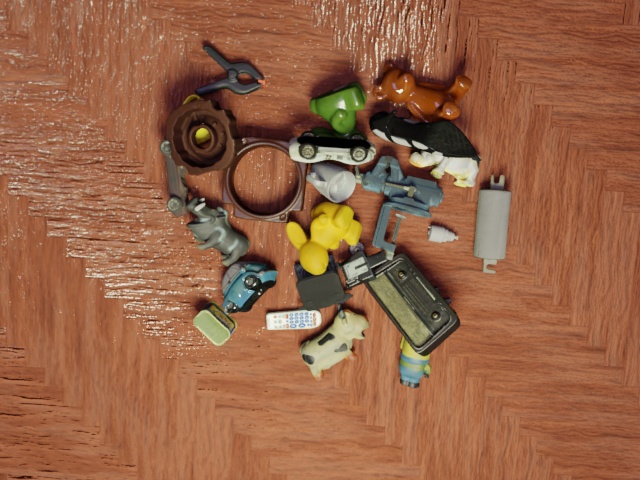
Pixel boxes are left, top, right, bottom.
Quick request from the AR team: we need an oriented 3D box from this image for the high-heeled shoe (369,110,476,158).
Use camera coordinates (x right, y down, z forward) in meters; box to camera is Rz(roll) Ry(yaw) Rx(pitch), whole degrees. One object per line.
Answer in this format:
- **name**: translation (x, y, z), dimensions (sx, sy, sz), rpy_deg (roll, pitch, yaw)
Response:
- **high-heeled shoe**: translation (0.235, -0.236, 1.273), dimensions (0.249, 0.145, 0.086), rpy_deg (28, 77, -5)

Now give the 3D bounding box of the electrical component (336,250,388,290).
- **electrical component**: translation (0.106, 0.064, 1.295), dimensions (0.119, 0.047, 0.075), rpy_deg (-29, 70, 8)

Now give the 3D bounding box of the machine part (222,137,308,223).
- **machine part**: translation (-0.134, -0.145, 1.311), dimensions (0.202, 0.087, 0.200), rpy_deg (6, 95, -1)

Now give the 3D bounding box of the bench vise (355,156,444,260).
- **bench vise**: translation (0.173, -0.075, 1.298), dimensions (0.224, 0.129, 0.240), rpy_deg (15, 90, 0)

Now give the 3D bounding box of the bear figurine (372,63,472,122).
- **bear figurine**: translation (0.235, -0.354, 1.268), dimensions (0.196, 0.132, 0.120), rpy_deg (31, 72, -7)

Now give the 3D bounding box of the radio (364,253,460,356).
- **radio**: translation (0.222, 0.151, 1.290), dimensions (0.131, 0.073, 0.230), rpy_deg (-38, 63, 3)

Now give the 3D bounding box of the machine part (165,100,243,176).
- **machine part**: translation (-0.266, -0.234, 1.234), dimensions (0.180, 0.056, 0.179), rpy_deg (3, 105, 12)

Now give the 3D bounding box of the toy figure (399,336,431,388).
- **toy figure**: translation (0.243, 0.281, 1.346), dimensions (0.082, 0.089, 0.180), rpy_deg (11, 93, -8)

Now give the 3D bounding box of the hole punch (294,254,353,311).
- **hole punch**: translation (-0.001, 0.107, 1.344), dimensions (0.142, 0.092, 0.115), rpy_deg (-17, 126, 0)

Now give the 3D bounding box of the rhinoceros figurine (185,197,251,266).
- **rhinoceros figurine**: translation (-0.256, -0.023, 1.314), dimensions (0.112, 0.073, 0.190), rpy_deg (-45, 108, 5)

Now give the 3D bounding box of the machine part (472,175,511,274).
- **machine part**: translation (0.422, -0.039, 1.318), dimensions (0.079, 0.079, 0.243), rpy_deg (4, 97, 0)

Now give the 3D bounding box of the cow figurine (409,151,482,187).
- **cow figurine**: translation (0.306, -0.197, 1.308), dimensions (0.167, 0.068, 0.098), rpy_deg (22, 90, -5)

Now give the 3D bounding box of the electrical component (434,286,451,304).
- **electrical component**: translation (0.285, 0.147, 1.366), dimensions (0.094, 0.021, 0.063), rpy_deg (-10, 95, 2)

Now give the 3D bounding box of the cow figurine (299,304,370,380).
- **cow figurine**: translation (0.038, 0.248, 1.352), dimensions (0.195, 0.085, 0.127), rpy_deg (-33, 100, 5)

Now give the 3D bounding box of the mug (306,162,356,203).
- **mug**: translation (0.013, -0.145, 1.290), dimensions (0.109, 0.107, 0.080), rpy_deg (-8, 121, -34)

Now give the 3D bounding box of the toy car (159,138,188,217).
- **toy car**: translation (-0.350, -0.157, 1.312), dimensions (0.053, 0.089, 0.202), rpy_deg (-4, 95, 3)

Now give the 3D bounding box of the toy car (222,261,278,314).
- **toy car**: translation (-0.189, 0.106, 1.337), dimensions (0.161, 0.109, 0.103), rpy_deg (-47, 71, 16)

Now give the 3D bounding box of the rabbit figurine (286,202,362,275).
- **rabbit figurine**: translation (-0.003, -0.004, 1.290), dimensions (0.163, 0.121, 0.173), rpy_deg (17, 74, 21)

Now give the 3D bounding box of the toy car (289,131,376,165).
- **toy car**: translation (0.029, -0.209, 1.235), dimensions (0.202, 0.073, 0.056), rpy_deg (3, 127, -4)

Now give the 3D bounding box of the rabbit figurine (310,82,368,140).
- **rabbit figurine**: translation (0.053, -0.270, 1.284), dimensions (0.159, 0.121, 0.170), rpy_deg (-21, 110, 6)
